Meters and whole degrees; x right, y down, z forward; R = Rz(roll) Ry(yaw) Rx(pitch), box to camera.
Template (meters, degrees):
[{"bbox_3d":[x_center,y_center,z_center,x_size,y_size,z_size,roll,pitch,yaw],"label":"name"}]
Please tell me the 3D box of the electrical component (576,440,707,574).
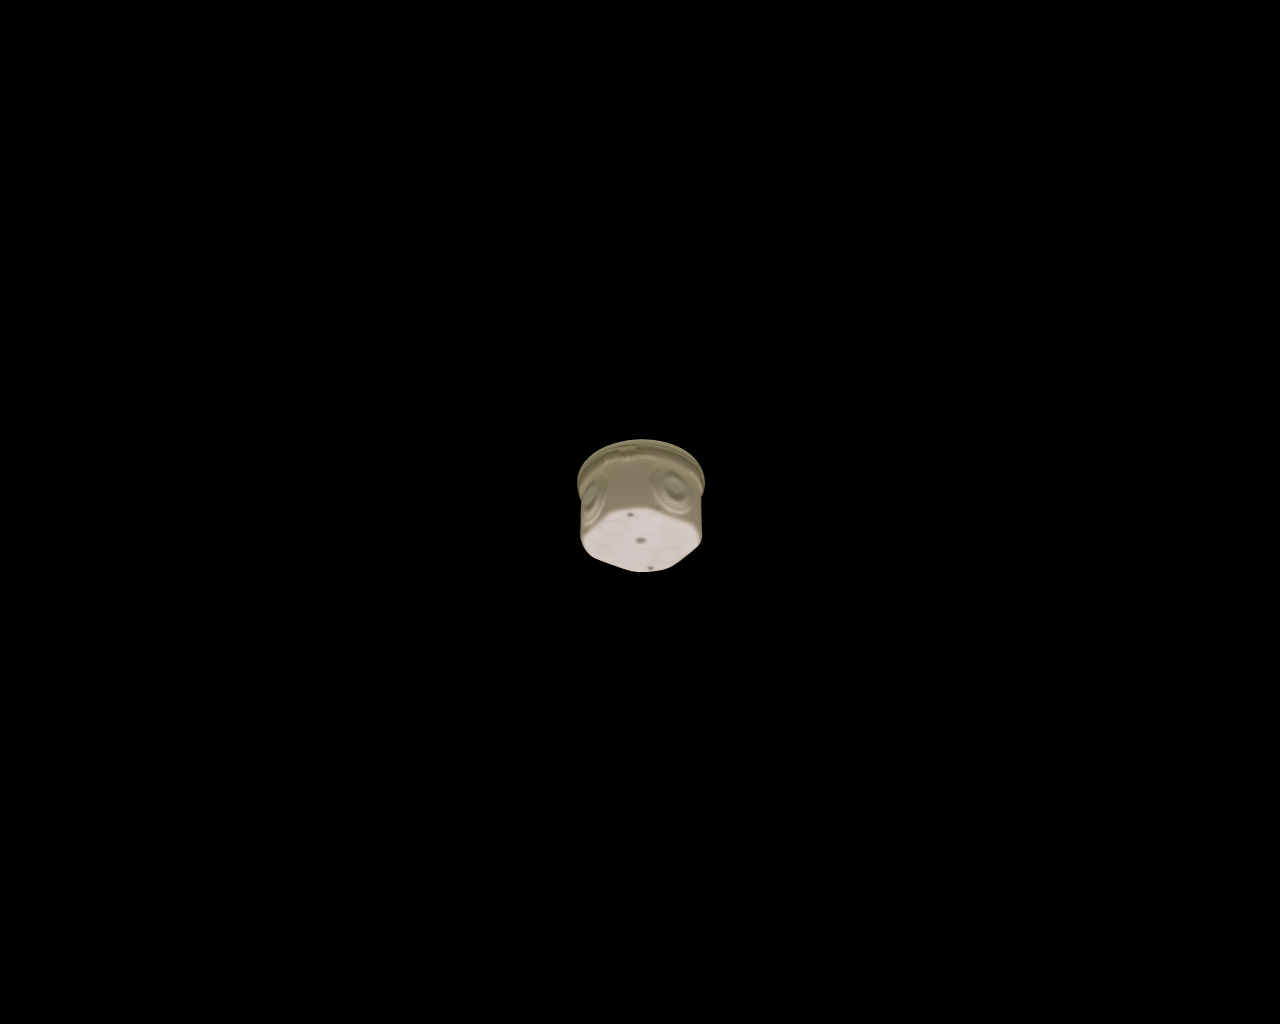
[{"bbox_3d":[0.001,-0.003,0.650,0.080,0.051,0.080,0,-36,0],"label":"electrical component"}]
